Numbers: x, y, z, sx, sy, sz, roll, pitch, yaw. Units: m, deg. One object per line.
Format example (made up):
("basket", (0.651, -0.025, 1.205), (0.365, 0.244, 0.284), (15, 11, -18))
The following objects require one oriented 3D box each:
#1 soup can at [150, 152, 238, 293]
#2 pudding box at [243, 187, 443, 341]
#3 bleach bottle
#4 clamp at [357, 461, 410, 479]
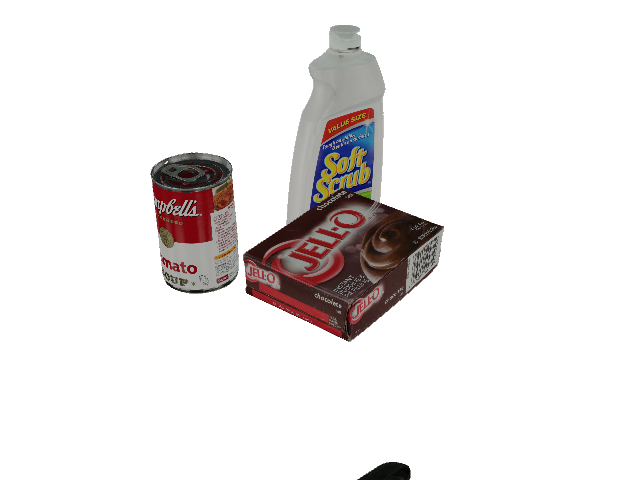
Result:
("soup can", (-0.106, -0.015, 0.909), (0.068, 0.102, 0.068), (-1, 30, 0))
("pudding box", (0.017, 0.013, 0.727), (0.090, 0.039, 0.113), (23, 38, 30))
("bleach bottle", (0.012, -0.091, 1.079), (0.102, 0.251, 0.068), (-5, 28, -12))
("clamp", (-0.027, 0.197, 0.645), (0.210, 0.036, 0.164), (-4, 27, 3))
